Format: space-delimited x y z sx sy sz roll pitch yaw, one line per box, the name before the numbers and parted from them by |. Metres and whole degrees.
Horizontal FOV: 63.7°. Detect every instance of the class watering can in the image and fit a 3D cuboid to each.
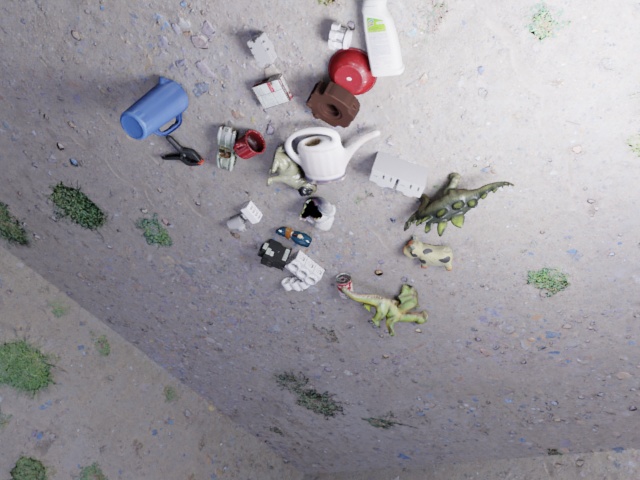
watering can | 0.046 -0.296 1.798 0.347 0.106 0.219 3 133 17

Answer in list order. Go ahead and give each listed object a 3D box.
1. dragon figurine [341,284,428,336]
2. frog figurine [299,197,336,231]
dragon figurine | 0.312 0.269 2.242 0.406 0.125 0.240 39 112 -21
frog figurine | 0.006 -0.102 2.023 0.136 0.125 0.158 -24 156 28
